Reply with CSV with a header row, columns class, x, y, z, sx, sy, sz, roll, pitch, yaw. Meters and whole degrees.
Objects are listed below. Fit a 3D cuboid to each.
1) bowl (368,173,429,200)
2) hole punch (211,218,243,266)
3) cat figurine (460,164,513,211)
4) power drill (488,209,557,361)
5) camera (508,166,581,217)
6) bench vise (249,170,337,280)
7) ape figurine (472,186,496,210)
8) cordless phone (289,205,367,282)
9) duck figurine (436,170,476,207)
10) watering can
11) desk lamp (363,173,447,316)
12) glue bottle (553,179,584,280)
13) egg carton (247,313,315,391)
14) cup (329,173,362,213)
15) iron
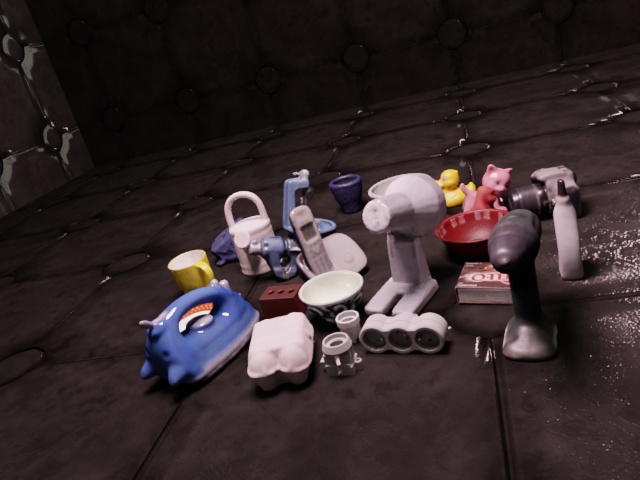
class,x,y,z,sx,sy,sz,roll,pitch,yaw
bowl,0.211,-0.109,1.471,0.167,0.075,0.167,-13,21,6
hole punch,-0.233,0.002,1.480,0.101,0.091,0.108,-15,21,2
cat figurine,0.384,-0.118,1.312,0.127,0.118,0.067,-12,22,10
power drill,0.285,0.060,0.810,0.075,0.209,0.230,-6,23,24
camera,0.476,-0.104,1.237,0.136,0.101,0.143,-12,21,8
bench vise,-0.056,-0.032,1.262,0.208,0.220,0.121,-27,24,-28
ape figurine,0.364,-0.074,1.252,0.076,0.092,0.078,-3,24,29
cordless phone,0.011,0.004,1.174,0.093,0.185,0.148,7,31,45
duck figurine,0.335,-0.135,1.433,0.104,0.086,0.077,-10,22,13
watering can,-0.159,-0.019,1.338,0.101,0.194,0.172,-20,22,-12
desk lamp,0.151,0.003,1.039,0.117,0.214,0.204,0,26,35
glue bottle,0.417,-0.023,0.973,0.037,0.173,0.078,-8,22,18
egg carton,-0.062,0.180,0.946,0.107,0.069,0.150,-14,21,4
cup,0.081,-0.128,1.581,0.091,0.095,0.118,-9,22,17
iron,-0.212,0.147,1.033,0.118,0.142,0.259,1,27,36
